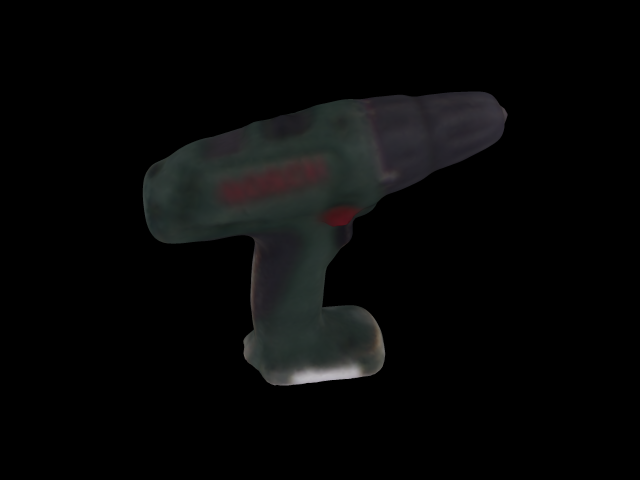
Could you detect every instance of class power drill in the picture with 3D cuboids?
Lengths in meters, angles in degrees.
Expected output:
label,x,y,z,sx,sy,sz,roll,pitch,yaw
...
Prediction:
label,x,y,z,sx,sy,sz,roll,pitch,yaw
power drill,0.004,0.001,0.400,0.229,0.208,0.075,-5,35,-7
